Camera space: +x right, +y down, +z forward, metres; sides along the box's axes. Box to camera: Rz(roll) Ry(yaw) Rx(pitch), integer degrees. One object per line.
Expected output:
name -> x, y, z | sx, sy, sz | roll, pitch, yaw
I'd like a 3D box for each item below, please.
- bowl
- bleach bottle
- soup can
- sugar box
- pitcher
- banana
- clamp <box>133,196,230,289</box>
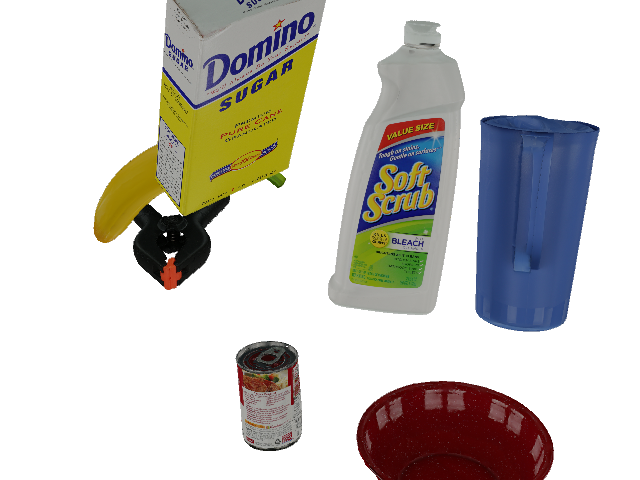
bowl -> 0.110, 0.186, 0.891 | 0.162, 0.055, 0.162 | 0, 29, 0
bleach bottle -> 0.067, -0.064, 0.929 | 0.102, 0.251, 0.068 | 6, 18, 5
soup can -> -0.056, 0.171, 1.175 | 0.068, 0.102, 0.068 | -2, 23, 1
sugar box -> -0.054, -0.096, 0.685 | 0.093, 0.048, 0.176 | -28, -23, -26
pitcher -> 0.241, -0.020, 1.232 | 0.149, 0.243, 0.145 | -6, 16, -32
banana -> -0.128, -0.048, 0.898 | 0.198, 0.069, 0.037 | -15, 17, 29
clamp -> -0.145, -0.011, 1.120 | 0.120, 0.039, 0.171 | -12, 38, -8
